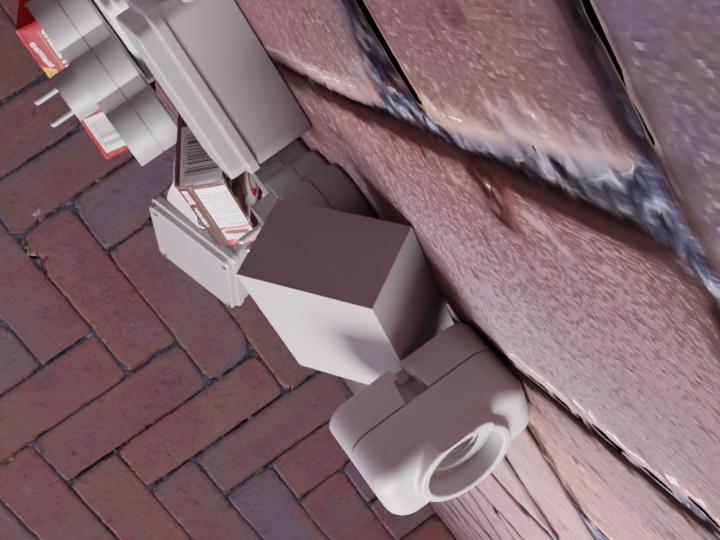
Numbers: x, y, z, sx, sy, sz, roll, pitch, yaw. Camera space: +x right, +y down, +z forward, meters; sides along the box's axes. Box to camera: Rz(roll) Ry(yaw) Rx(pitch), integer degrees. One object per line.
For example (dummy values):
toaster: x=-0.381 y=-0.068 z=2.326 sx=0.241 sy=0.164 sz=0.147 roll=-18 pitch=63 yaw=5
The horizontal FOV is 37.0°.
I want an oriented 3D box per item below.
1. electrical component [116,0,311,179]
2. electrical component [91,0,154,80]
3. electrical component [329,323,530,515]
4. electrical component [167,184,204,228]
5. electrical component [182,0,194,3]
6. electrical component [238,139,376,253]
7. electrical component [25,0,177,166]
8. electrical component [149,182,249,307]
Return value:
electrical component: x=-0.089 y=-0.118 z=0.643 sx=0.113 sy=0.057 sz=0.078 roll=57 pitch=174 yaw=-28
electrical component: x=-0.167 y=-0.208 z=0.765 sx=0.108 sy=0.056 sz=0.108 roll=53 pitch=174 yaw=16
electrical component: x=0.041 y=0.083 z=0.576 sx=0.059 sy=0.095 sz=0.053 roll=50 pitch=173 yaw=37
electrical component: x=-0.133 y=-0.088 z=0.997 sx=0.064 sy=0.099 sz=0.099 roll=46 pitch=172 yaw=14
electrical component: x=-0.111 y=-0.174 z=0.585 sx=0.078 sy=0.040 sz=0.040 roll=52 pitch=174 yaw=24
electrical component: x=-0.046 y=-0.036 z=0.692 sx=0.052 sy=0.074 sz=0.138 roll=57 pitch=174 yaw=-25
electrical component: x=-0.196 y=-0.132 z=0.769 sx=0.138 sy=0.074 sz=0.052 roll=55 pitch=174 yaw=-9
electrical component: x=-0.150 y=-0.030 z=1.082 sx=0.109 sy=0.056 sz=0.108 roll=37 pitch=158 yaw=13
